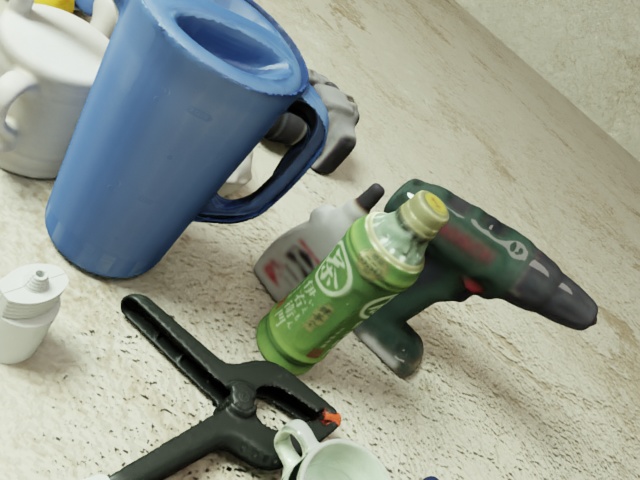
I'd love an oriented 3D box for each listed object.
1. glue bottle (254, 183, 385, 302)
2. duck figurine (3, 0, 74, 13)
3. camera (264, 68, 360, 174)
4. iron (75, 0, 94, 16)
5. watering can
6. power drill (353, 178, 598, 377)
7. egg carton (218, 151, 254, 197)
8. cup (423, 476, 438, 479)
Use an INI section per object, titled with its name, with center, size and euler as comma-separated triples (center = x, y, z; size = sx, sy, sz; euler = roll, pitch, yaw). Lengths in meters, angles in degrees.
[glue bottle]
center = 0.005, 0.002, 0.564
size = 0.078, 0.173, 0.037
euler = 48, 35, 6
[duck figurine]
center = -0.282, -0.230, 0.595
size = 0.078, 0.086, 0.104
euler = -13, 63, -51
[camera]
center = -0.024, -0.181, 0.790
size = 0.137, 0.100, 0.143
euler = 7, 49, -41
[iron]
center = -0.324, -0.387, 0.670
size = 0.119, 0.141, 0.258
euler = 1, 53, -45
[watering can]
center = -0.220, -0.157, 0.485
size = 0.101, 0.193, 0.172
euler = 19, 41, -31
[power drill]
center = 0.137, 0.054, 0.611
size = 0.229, 0.208, 0.076
euler = 44, 34, 0
[egg carton]
center = -0.140, -0.117, 0.634
size = 0.108, 0.069, 0.150
euler = 1, 53, -45
[cup]
center = 0.075, 0.253, 0.439
size = 0.092, 0.094, 0.117
euler = 19, 41, -31
